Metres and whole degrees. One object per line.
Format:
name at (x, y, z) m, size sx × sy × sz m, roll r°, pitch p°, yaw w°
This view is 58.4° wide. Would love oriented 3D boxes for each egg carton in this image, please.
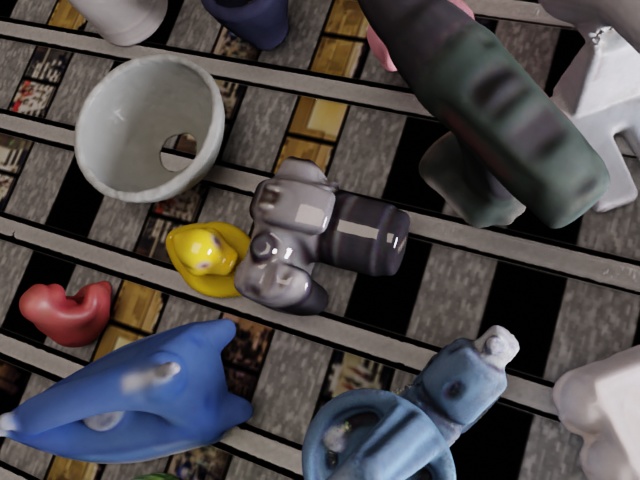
egg carton at (0.267, 0.134, 0.444) m, size 0.150 × 0.069 × 0.107 m, roll -24°, pitch 71°, yaw 7°

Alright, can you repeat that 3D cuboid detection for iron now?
iron at (-0.201, 0.149, 0.518) m, size 0.258 × 0.142 × 0.118 m, roll -19°, pitch 71°, yaw 8°

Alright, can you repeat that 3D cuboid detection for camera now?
camera at (0.005, 0.002, 0.528) m, size 0.136 × 0.101 × 0.143 m, roll 14°, pitch 79°, yaw 17°

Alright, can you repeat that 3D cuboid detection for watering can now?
watering can at (-0.249, -0.312, 0.626) m, size 0.172 × 0.194 × 0.101 m, roll -3°, pitch 74°, yaw 13°

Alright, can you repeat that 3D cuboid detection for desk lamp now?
desk lamp at (0.245, -0.157, 0.451) m, size 0.118 × 0.214 × 0.203 m, roll -21°, pitch 71°, yaw 8°

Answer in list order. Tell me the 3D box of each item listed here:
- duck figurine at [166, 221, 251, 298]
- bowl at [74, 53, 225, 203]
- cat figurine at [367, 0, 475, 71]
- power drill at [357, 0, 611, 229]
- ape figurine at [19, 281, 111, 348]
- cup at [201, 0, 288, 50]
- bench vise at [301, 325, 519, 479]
duck figurine at (-0.114, 0.012, 0.563) m, size 0.104 × 0.086 × 0.077 m, roll 23°, pitch 82°, yaw 19°
bowl at (-0.170, -0.109, 0.616) m, size 0.167 × 0.075 × 0.167 m, roll -4°, pitch 74°, yaw 13°
cat figurine at (0.093, -0.211, 0.554) m, size 0.067 × 0.118 × 0.128 m, roll 37°, pitch 87°, yaw 20°
power drill at (0.122, -0.092, 0.467) m, size 0.075 × 0.209 × 0.229 m, roll -42°, pitch 70°, yaw 0°
ape figurine at (-0.263, 0.069, 0.581) m, size 0.077 × 0.092 × 0.076 m, roll 6°, pitch 77°, yaw 16°
cup at (-0.065, -0.264, 0.620) m, size 0.091 × 0.095 × 0.118 m, roll 26°, pitch 83°, yaw 19°
bench vise at (0.054, 0.136, 0.416) m, size 0.121 × 0.220 × 0.207 m, roll 25°, pitch 83°, yaw 19°
